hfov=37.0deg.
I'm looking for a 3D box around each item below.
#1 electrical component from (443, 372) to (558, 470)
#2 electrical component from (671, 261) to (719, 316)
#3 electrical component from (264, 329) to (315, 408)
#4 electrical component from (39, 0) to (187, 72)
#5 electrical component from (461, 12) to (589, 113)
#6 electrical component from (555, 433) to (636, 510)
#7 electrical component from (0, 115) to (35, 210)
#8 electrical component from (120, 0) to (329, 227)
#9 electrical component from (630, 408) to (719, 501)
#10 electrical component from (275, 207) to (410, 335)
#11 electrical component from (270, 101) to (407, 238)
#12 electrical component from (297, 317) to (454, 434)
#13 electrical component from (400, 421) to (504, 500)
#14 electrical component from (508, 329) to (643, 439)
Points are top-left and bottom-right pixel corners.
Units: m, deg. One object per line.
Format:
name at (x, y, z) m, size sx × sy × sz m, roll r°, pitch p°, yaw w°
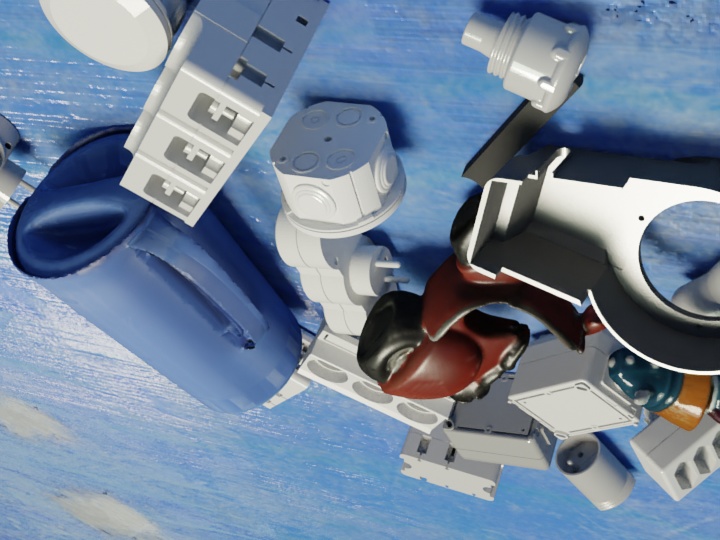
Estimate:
electrical component at (0.128, 0.126, 0.896) m, size 0.096 × 0.061 × 0.061 m, roll 3°, pitch 145°, yaw 30°
electrical component at (0.229, 0.013, 0.667) m, size 0.044 × 0.044 × 0.065 m, roll 24°, pitch 146°, yaw -3°
electrical component at (-0.081, 0.083, 0.977) m, size 0.056 × 0.050 × 0.089 m, roll 31°, pitch 149°, yaw -15°
electrical component at (-0.140, -0.158, 0.624) m, size 0.080 × 0.051 × 0.080 m, roll 17°, pitch 150°, yaw 10°
electrical component at (0.084, -0.113, 0.556) m, size 0.062 × 0.048 × 0.048 m, roll 26°, pitch 151°, yaw 9°
electrical component at (0.211, 0.181, 0.947) m, size 0.043 × 0.043 × 0.081 m, roll -8°, pitch 138°, yaw 42°
electrical component at (-0.286, -0.073, 0.834) m, size 0.079 × 0.077 × 0.044 m, roll 35°, pitch 148°, yaw -20°
electrical component at (-0.088, -0.103, 0.639) m, size 0.062 × 0.089 × 0.150 m, roll 30°, pitch 150°, yaw -12°
electrical component at (0.236, 0.111, 0.796) m, size 0.075 × 0.083 × 0.047 m, roll 48°, pitch 176°, yaw 47°
electrical component at (0.000, 0.000, 0.785) m, size 0.074 × 0.052 × 0.138 m, roll 4°, pitch 145°, yaw 29°
electrical component at (-0.014, -0.063, 0.667) m, size 0.080 × 0.080 × 0.051 m, roll 8°, pitch 142°, yaw 23°
electrical component at (0.020, 0.076, 0.886) m, size 0.121 × 0.063 × 0.078 m, roll 26°, pitch 150°, yaw -6°
electrical component at (0.089, 0.167, 0.994) m, size 0.089 × 0.055 × 0.050 m, roll 15°, pitch 149°, yaw 14°
electrical component at (0.168, 0.078, 0.792) m, size 0.062 × 0.061 × 0.096 m, roll 36°, pitch 148°, yaw -21°
